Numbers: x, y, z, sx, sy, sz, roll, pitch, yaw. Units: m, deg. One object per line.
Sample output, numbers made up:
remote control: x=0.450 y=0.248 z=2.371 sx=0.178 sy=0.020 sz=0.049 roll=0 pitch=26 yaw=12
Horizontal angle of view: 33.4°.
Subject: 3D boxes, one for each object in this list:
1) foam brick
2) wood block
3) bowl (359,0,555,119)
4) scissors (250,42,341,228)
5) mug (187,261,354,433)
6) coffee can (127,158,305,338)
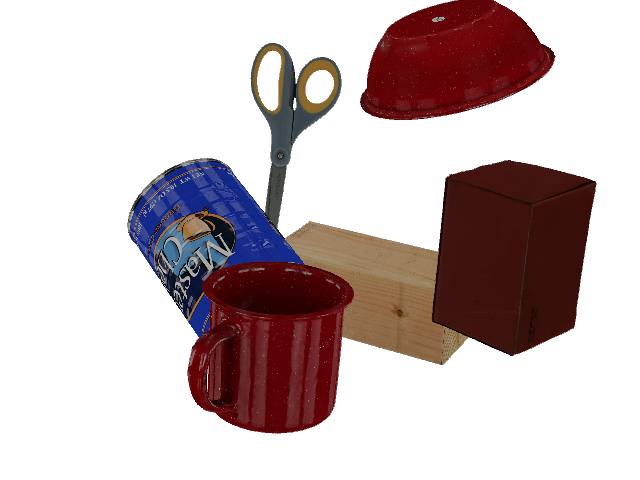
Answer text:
foam brick: x=0.091 y=0.006 z=0.510 sx=0.052 sy=0.078 sz=0.051 roll=-16 pitch=28 yaw=-41
wood block: x=0.057 y=0.054 z=1.163 sx=0.206 sy=0.091 sz=0.090 roll=14 pitch=27 yaw=26
bowl: x=0.103 y=-0.154 z=0.863 sx=0.162 sy=0.055 sz=0.162 roll=-15 pitch=24 yaw=7
scissors: x=-0.020 y=-0.091 z=1.026 sx=0.096 sy=0.202 sz=0.016 roll=-8 pitch=1 yaw=1
mug: x=-0.036 y=0.069 z=0.656 sx=0.093 sy=0.081 sz=0.117 roll=17 pitch=23 yaw=34
coffee can: x=-0.077 y=0.017 z=0.855 sx=0.102 sy=0.103 sz=0.140 roll=0 pitch=42 yaw=-46
